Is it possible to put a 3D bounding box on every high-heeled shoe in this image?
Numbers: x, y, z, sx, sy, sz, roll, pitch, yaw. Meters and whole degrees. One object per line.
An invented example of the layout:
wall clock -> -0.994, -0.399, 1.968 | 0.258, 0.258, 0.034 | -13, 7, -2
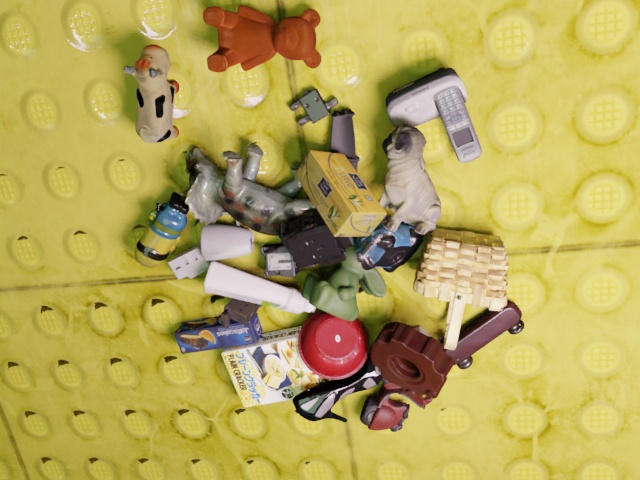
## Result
high-heeled shoe -> 0.049, 0.302, 1.210 | 0.145, 0.086, 0.248 | 31, 86, -17

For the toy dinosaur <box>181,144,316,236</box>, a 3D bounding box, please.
toy dinosaur -> -0.115, -0.077, 1.124 | 0.405, 0.131, 0.192 | 26, 123, -4

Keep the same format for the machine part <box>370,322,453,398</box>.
machine part -> 0.187, 0.252, 1.116 | 0.180, 0.056, 0.179 | 24, 139, 23

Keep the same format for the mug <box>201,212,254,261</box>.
mug -> -0.201, -0.007, 1.189 | 0.107, 0.080, 0.109 | 2, 73, 2

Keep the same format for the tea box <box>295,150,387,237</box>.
tea box -> 0.037, -0.088, 1.020 | 0.170, 0.098, 0.068 | 56, 129, 28

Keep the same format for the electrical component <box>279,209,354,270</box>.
electrical component -> -0.002, -0.003, 1.080 | 0.134, 0.058, 0.114 | -16, 135, 14

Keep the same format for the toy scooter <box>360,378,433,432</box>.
toy scooter -> 0.181, 0.379, 1.251 | 0.135, 0.075, 0.183 | 23, 108, 0

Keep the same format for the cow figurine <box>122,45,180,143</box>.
cow figurine -> -0.336, -0.290, 1.078 | 0.086, 0.127, 0.194 | 11, 114, 4

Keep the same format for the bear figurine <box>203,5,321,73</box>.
bear figurine -> -0.101, -0.373, 1.005 | 0.196, 0.132, 0.120 | 8, 114, 14

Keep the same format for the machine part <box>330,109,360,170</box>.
machine part -> 0.044, -0.195, 1.088 | 0.084, 0.039, 0.138 | 9, 113, 13

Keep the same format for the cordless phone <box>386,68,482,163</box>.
cordless phone -> 0.220, -0.220, 1.023 | 0.147, 0.089, 0.184 | -22, 109, 17

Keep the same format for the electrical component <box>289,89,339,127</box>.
electrical component -> -0.012, -0.270, 1.079 | 0.094, 0.021, 0.063 | -26, 102, 19

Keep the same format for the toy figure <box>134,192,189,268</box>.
toy figure -> -0.354, -0.019, 1.200 | 0.082, 0.089, 0.180 | 40, 114, 3

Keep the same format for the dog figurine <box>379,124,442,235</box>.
dog figurine -> 0.189, -0.120, 1.036 | 0.121, 0.172, 0.190 | 39, 121, 40

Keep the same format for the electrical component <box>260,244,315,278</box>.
electrical component -> -0.068, 0.042, 1.182 | 0.119, 0.048, 0.074 | -7, 97, 11

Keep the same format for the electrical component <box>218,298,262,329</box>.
electrical component -> -0.187, 0.164, 1.233 | 0.078, 0.102, 0.045 | 21, 120, 11

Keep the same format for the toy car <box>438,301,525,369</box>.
toy car -> 0.345, 0.201, 1.165 | 0.202, 0.053, 0.089 | -41, 108, 17

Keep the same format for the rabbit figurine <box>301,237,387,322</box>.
rabbit figurine -> 0.064, 0.080, 1.140 | 0.159, 0.121, 0.170 | 27, 89, -10

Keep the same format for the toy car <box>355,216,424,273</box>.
toy car -> 0.127, 0.000, 1.101 | 0.109, 0.161, 0.103 | -53, 55, 30

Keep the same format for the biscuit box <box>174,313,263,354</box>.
biscuit box -> -0.241, 0.220, 1.280 | 0.203, 0.059, 0.062 | -11, 107, 14
